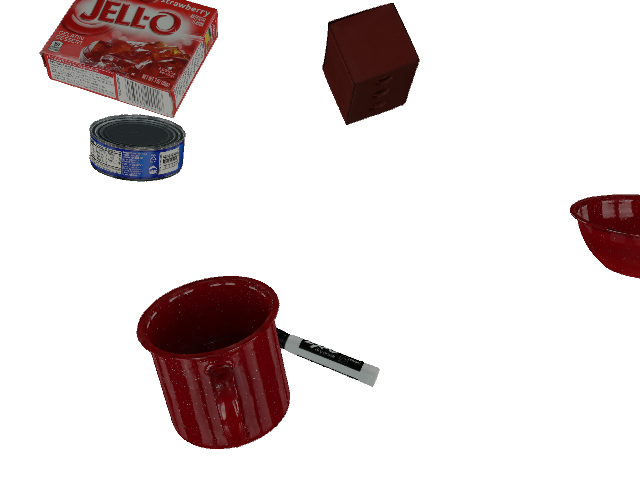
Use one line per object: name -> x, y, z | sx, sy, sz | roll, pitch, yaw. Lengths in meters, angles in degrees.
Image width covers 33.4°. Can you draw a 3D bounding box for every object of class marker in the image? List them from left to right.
marker -> -0.002, 0.110, 1.028 | 0.121, 0.020, 0.020 | 21, 4, 11

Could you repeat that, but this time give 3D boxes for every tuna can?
tuna can -> -0.166, -0.084, 0.970 | 0.086, 0.034, 0.086 | 6, 25, -3

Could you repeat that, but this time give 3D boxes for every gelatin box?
gelatin box -> -0.118, -0.124, 0.669 | 0.089, 0.073, 0.030 | 18, -31, 8

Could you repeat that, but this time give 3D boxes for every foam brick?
foam brick -> 0.036, -0.130, 0.792 | 0.053, 0.051, 0.078 | -20, -15, -8

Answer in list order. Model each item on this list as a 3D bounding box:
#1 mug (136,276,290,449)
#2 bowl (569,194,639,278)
mug -> -0.063, 0.087, 0.692 | 0.093, 0.081, 0.117 | -15, 29, -8
bowl -> 0.328, -0.001, 1.058 | 0.162, 0.055, 0.162 | 1, 17, 0
